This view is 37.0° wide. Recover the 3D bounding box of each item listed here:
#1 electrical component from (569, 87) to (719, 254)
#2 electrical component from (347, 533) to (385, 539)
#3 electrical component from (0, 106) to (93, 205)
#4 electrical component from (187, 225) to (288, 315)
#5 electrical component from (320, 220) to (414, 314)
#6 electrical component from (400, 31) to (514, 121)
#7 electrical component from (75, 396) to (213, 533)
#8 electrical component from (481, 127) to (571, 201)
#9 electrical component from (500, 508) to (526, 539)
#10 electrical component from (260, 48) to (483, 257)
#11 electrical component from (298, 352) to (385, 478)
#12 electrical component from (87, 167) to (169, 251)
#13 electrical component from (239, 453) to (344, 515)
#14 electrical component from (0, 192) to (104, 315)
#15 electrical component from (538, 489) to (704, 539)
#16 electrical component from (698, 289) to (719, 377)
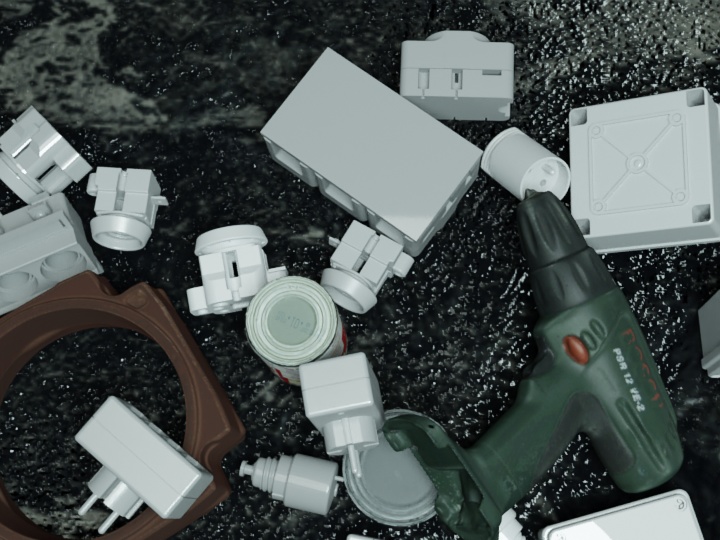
[{"bbox_3d":[0.219,-0.074,0.821,0.109,0.056,0.108,-6,75,29],"label":"electrical component"},{"bbox_3d":[0.021,0.240,0.781,0.076,0.047,0.083,10,77,5],"label":"electrical component"},{"bbox_3d":[-0.262,-0.088,0.868,0.057,0.058,0.078,-44,61,-6],"label":"electrical component"},{"bbox_3d":[-0.097,-0.001,0.840,0.078,0.058,0.057,-11,79,0],"label":"electrical component"},{"bbox_3d":[0.000,0.000,0.841,0.066,0.048,0.055,29,72,9],"label":"electrical component"},{"bbox_3d":[0.078,-0.157,0.872,0.089,0.050,0.055,2,77,3],"label":"electrical component"},{"bbox_3d":[-0.157,0.142,0.726,0.083,0.047,0.075,39,82,11],"label":"electrical component"},{"bbox_3d":[0.126,-0.083,0.845,0.043,0.043,0.081,-32,35,-5],"label":"electrical component"},{"bbox_3d":[0.100,0.192,0.792,0.040,0.040,0.078,-42,78,-7],"label":"electrical component"},{"bbox_3d":[0.010,-0.091,0.853,0.150,0.061,0.089,35,81,10],"label":"electrical component"},{"bbox_3d":[-0.008,0.108,0.759,0.047,0.083,0.075,-12,69,4],"label":"electrical component"},{"bbox_3d":[-0.189,-0.048,0.862,0.066,0.048,0.055,4,69,4],"label":"electrical component"},{"bbox_3d":[-0.051,0.157,0.808,0.078,0.040,0.040,12,77,6],"label":"electrical component"},{"bbox_3d":[-0.276,-0.008,0.846,0.121,0.078,0.063,-23,55,-3],"label":"electrical component"},{"bbox_3d":[0.195,0.224,0.771,0.109,0.056,0.108,-16,76,-1],"label":"electrical component"},{"bbox_3d":[0.314,0.040,0.783,0.109,0.108,0.056,-2,74,3],"label":"electrical component"}]
